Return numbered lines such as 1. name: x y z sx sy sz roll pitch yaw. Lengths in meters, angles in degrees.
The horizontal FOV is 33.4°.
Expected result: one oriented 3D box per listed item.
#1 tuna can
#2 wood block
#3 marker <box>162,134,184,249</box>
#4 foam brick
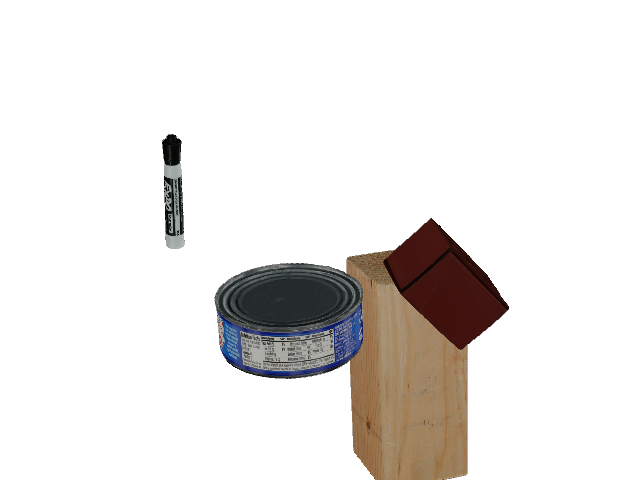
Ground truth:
1. tuna can: -0.017 0.046 0.619 0.086 0.034 0.086 -2 23 1
2. wood block: 0.082 0.119 1.018 0.090 0.206 0.091 -8 18 -17
3. marker: -0.146 -0.048 1.061 0.020 0.121 0.020 2 29 -1
4. foam brick: 0.095 0.034 0.808 0.078 0.051 0.053 43 11 -28
